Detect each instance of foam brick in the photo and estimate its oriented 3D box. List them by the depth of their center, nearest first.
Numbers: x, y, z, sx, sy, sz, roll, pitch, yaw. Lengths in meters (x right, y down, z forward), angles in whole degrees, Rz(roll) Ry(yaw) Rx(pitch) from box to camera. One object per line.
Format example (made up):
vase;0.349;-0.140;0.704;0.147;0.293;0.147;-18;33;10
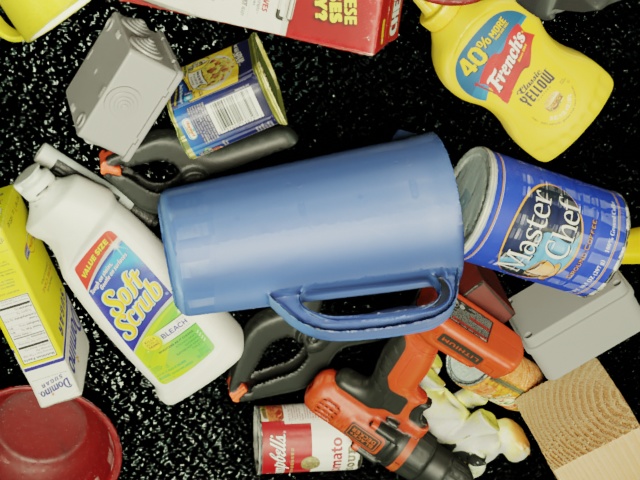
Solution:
foam brick;0.139;0.050;0.998;0.051;0.078;0.053;-40;113;14

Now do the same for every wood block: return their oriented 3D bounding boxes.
wood block;0.278;0.218;1.059;0.091;0.090;0.206;-30;135;6

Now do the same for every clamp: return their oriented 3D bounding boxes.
clamp;-0.108;-0.046;0.939;0.171;0.039;0.120;2;111;-11
clamp;0.001;0.088;1.021;0.164;0.036;0.210;39;104;-24

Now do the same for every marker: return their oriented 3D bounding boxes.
marker;-0.194;-0.046;0.938;0.121;0.020;0.020;33;108;-21

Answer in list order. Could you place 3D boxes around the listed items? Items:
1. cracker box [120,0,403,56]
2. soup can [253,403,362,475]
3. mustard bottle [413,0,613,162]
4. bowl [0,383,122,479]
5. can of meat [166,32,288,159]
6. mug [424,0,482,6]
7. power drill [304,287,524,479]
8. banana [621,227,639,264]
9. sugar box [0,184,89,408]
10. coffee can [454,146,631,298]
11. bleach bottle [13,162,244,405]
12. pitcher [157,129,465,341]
cracker box;-0.039;-0.241;0.787;0.214;0.072;0.164;15;117;16
soup can;-0.013;0.195;1.055;0.102;0.068;0.068;-1;116;-8
mustard bottle;0.153;-0.156;0.908;0.191;0.058;0.096;35;105;-21
bowl;-0.271;0.194;1.025;0.162;0.055;0.162;-3;116;-6
can of meat;-0.078;-0.118;0.872;0.084;0.102;0.057;-22;121;5
mug;0.114;-0.239;0.836;0.117;0.081;0.093;28;144;-35
power drill;0.100;0.142;0.969;0.184;0.057;0.188;34;122;-4
banana;0.350;-0.002;1.009;0.198;0.069;0.037;-6;80;2
sugar box;-0.255;0.049;0.936;0.048;0.093;0.176;-19;118;3
coffee can;0.189;-0.015;0.957;0.140;0.103;0.103;17;113;-15
bleach bottle;-0.178;0.034;0.944;0.103;0.068;0.250;-34;119;12
pitcher;-0.006;0.001;0.887;0.242;0.149;0.145;-10;107;-6
